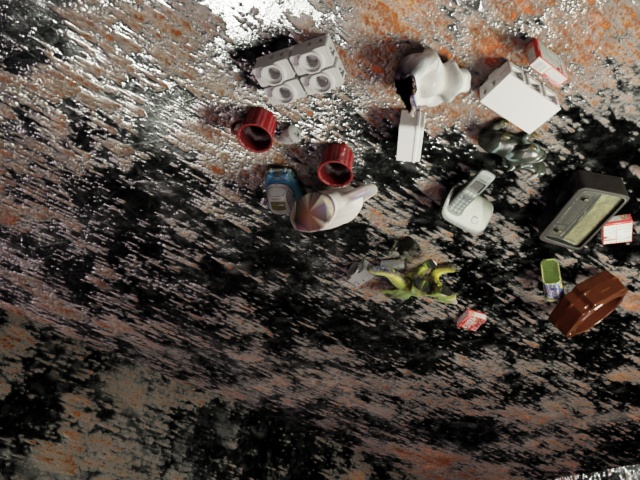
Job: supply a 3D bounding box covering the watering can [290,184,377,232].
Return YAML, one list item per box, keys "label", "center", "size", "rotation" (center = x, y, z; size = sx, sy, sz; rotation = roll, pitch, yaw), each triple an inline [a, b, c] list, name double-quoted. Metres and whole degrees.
- label: "watering can"
  center: [0.004, -0.073, 1.446]
  size: [0.343, 0.226, 0.104]
  rotation: [-27, 83, 41]

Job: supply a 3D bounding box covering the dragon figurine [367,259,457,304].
- label: "dragon figurine"
  center: [0.287, 0.153, 1.661]
  size: [0.409, 0.125, 0.238]
  rotation: [11, 151, -20]

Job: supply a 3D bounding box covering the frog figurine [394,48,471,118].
- label: "frog figurine"
  center: [0.249, -0.358, 1.137]
  size: [0.160, 0.125, 0.134]
  rotation: [-27, 128, -11]
